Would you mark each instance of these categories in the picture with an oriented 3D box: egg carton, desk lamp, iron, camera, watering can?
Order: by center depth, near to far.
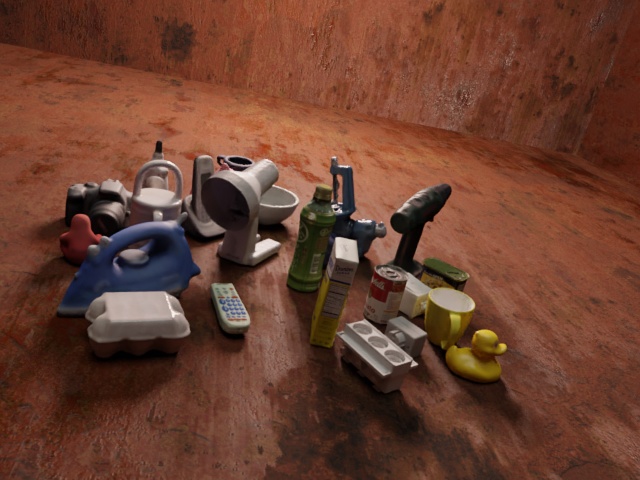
[{"bbox_3d":[-0.282,0.130,0.888,0.151,0.069,0.107,1,26,-28],"label":"egg carton"},{"bbox_3d":[-0.327,0.035,0.990,0.118,0.141,0.259,27,26,29],"label":"iron"},{"bbox_3d":[-0.336,-0.074,1.169,0.101,0.194,0.172,-8,31,-40],"label":"watering can"},{"bbox_3d":[-0.463,-0.067,1.202,0.143,0.101,0.136,7,24,-15],"label":"camera"},{"bbox_3d":[-0.158,-0.059,1.208,0.117,0.213,0.204,21,24,19],"label":"desk lamp"}]

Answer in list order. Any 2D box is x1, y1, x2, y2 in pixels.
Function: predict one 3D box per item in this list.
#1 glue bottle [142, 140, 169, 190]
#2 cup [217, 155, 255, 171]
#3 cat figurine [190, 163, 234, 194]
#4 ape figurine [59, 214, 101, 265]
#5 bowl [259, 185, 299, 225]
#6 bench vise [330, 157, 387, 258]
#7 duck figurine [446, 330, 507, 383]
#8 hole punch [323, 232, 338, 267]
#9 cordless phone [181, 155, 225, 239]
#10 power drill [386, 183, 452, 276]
[{"bbox_3d":[-0.384,-0.150,1.345,0.078,0.173,0.037,27,26,30],"label":"glue bottle"},{"bbox_3d":[-0.242,-0.182,1.600,0.117,0.095,0.092,20,24,16],"label":"cup"},{"bbox_3d":[-0.267,-0.147,1.475,0.128,0.118,0.067,5,24,-20],"label":"cat figurine"},{"bbox_3d":[-0.450,-0.006,1.080,0.078,0.092,0.076,8,23,-12],"label":"ape figurine"},{"bbox_3d":[-0.140,-0.084,1.454,0.167,0.075,0.167,11,23,-5],"label":"bowl"},{"bbox_3d":[0.067,-0.079,1.371,0.207,0.220,0.121,14,23,2],"label":"bench vise"},{"bbox_3d":[0.281,0.199,1.019,0.104,0.086,0.077,12,23,-3],"label":"duck figurine"},{"bbox_3d":[0.012,0.005,1.312,0.101,0.091,0.108,5,24,-18],"label":"hole punch"},{"bbox_3d":[-0.243,-0.104,1.302,0.094,0.185,0.148,23,25,23],"label":"cordless phone"},{"bbox_3d":[0.227,-0.023,1.344,0.075,0.208,0.230,25,26,27],"label":"power drill"}]
